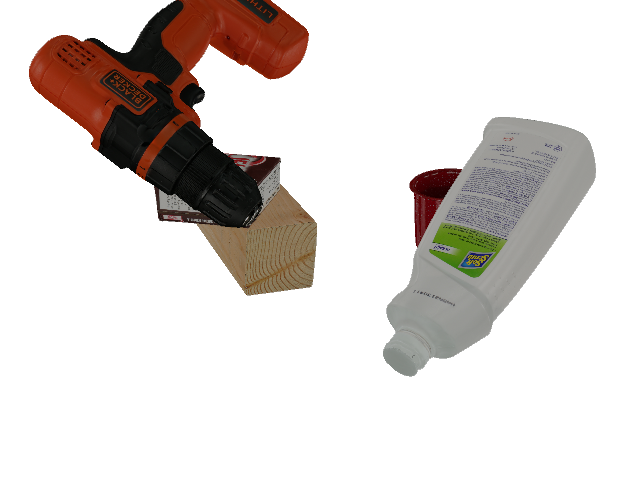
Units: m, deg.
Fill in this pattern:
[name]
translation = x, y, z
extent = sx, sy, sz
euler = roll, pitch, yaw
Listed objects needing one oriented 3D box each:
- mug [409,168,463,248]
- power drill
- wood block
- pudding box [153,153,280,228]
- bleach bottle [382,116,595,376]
[mug]
translation = 0.158, -0.033, 1.246
extent = 0.093, 0.081, 0.117
euler = 17, 33, 36
[power drill]
translation = -0.084, -0.111, 0.764
extent = 0.187, 0.184, 0.057
euler = -51, -1, -43
[wood block]
translation = -0.086, -0.020, 1.357
extent = 0.090, 0.090, 0.206
euler = -7, 27, -22
[pudding box]
translation = -0.093, -0.049, 0.988
extent = 0.090, 0.039, 0.113
euler = 4, 24, 11
[bleach bottle]
translation = 0.119, 0.005, 0.833
extent = 0.103, 0.068, 0.250
euler = 14, 50, 37
